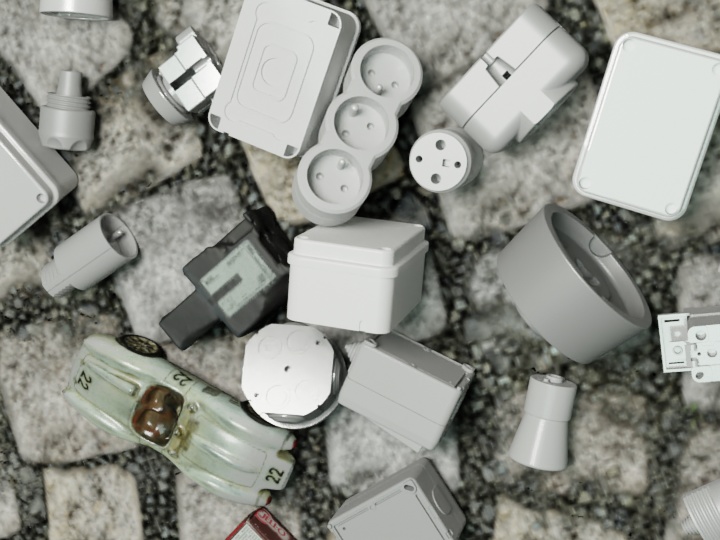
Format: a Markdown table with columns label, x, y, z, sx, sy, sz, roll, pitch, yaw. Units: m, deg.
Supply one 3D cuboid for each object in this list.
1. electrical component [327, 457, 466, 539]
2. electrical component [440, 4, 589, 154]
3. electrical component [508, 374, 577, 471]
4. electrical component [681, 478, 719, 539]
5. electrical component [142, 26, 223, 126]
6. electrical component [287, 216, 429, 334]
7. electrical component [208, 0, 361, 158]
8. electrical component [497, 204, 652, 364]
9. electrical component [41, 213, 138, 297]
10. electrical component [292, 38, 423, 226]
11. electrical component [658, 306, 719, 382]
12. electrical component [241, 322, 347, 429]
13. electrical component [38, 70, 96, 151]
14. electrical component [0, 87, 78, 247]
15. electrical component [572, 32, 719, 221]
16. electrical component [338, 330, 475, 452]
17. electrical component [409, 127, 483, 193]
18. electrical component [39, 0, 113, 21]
| label | x | y | z | sx | sy | sz | roll | pitch | yaw |
| --- | --- | --- | --- | --- | --- | --- | --- | --- | --- |
| electrical component | 0.025 | 0.195 | 0.824 | 0.096 | 0.061 | 0.061 | -33 | 89 | 19 |
| electrical component | 0.111 | -0.129 | 0.749 | 0.059 | 0.054 | 0.095 | 45 | 108 | 5 |
| electrical component | 0.137 | 0.109 | 0.789 | 0.044 | 0.044 | 0.065 | 12 | 97 | 14 |
| electrical component | 0.266 | 0.166 | 0.759 | 0.081 | 0.043 | 0.043 | -30 | 90 | 19 |
| electrical component | -0.132 | -0.143 | 0.823 | 0.055 | 0.048 | 0.066 | -35 | 88 | 11 |
| electrical component | 0.000 | 0.000 | 0.772 | 0.078 | 0.113 | 0.057 | 8 | 104 | 15 |
| electrical component | -0.054 | -0.146 | 0.793 | 0.078 | 0.057 | 0.113 | 23 | 105 | 11 |
| electrical component | 0.141 | 0.015 | 0.740 | 0.060 | 0.108 | 0.108 | -42 | 86 | 24 |
| electrical component | -0.225 | -0.007 | 0.873 | 0.081 | 0.043 | 0.043 | -32 | 89 | 18 |
| electrical component | -0.005 | -0.094 | 0.779 | 0.052 | 0.073 | 0.138 | 26 | 76 | -4 |
| electrical component | 0.247 | 0.050 | 0.735 | 0.081 | 0.064 | 0.042 | -7 | 98 | 17 |
| electrical component | -0.052 | 0.079 | 0.822 | 0.080 | 0.051 | 0.080 | -1 | 76 | 5 |
| electrical component | -0.232 | -0.127 | 0.855 | 0.043 | 0.043 | 0.062 | 10 | 100 | 14 |
| electrical component | -0.295 | -0.084 | 0.861 | 0.078 | 0.057 | 0.113 | -36 | 101 | 18 |
| electrical component | 0.197 | -0.097 | 0.728 | 0.078 | 0.057 | 0.113 | 18 | 104 | 13 |
| electrical component | 0.028 | 0.087 | 0.805 | 0.096 | 0.062 | 0.061 | 26 | 105 | 11 |
| electrical component | 0.062 | -0.079 | 0.771 | 0.045 | 0.055 | 0.045 | 3 | 100 | 16 |
| electrical component | -0.218 | -0.220 | 0.831 | 0.055 | 0.055 | 0.047 | 6 | 97 | 15 |
